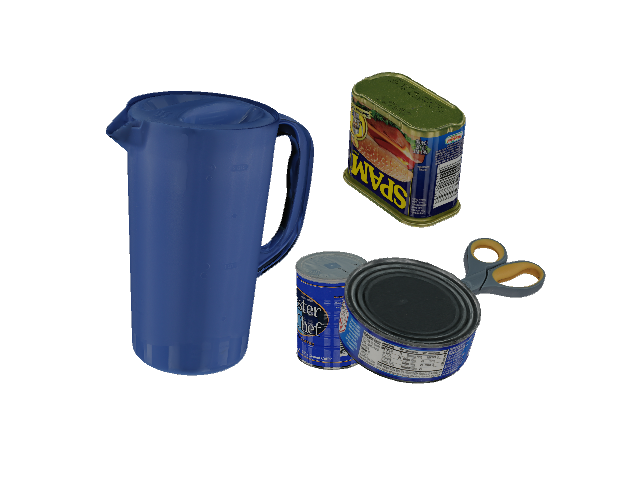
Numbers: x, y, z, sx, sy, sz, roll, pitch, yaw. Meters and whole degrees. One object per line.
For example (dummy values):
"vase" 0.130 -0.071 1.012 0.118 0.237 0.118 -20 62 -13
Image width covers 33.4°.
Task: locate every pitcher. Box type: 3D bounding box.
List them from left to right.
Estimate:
"pitcher" -0.102 -0.008 0.963 0.149 0.243 0.144 12 22 17

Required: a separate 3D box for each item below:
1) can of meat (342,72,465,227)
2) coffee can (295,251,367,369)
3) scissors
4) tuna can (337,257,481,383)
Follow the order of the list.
"can of meat" 0.065 -0.073 0.830 0.057 0.084 0.102 -22 42 -30
"coffee can" 0.016 0.099 1.522 0.103 0.140 0.103 0 21 0
"scissors" 0.142 0.037 1.097 0.201 0.016 0.096 -7 41 -29
"tuna can" 0.054 0.049 0.663 0.086 0.034 0.086 7 34 -5
